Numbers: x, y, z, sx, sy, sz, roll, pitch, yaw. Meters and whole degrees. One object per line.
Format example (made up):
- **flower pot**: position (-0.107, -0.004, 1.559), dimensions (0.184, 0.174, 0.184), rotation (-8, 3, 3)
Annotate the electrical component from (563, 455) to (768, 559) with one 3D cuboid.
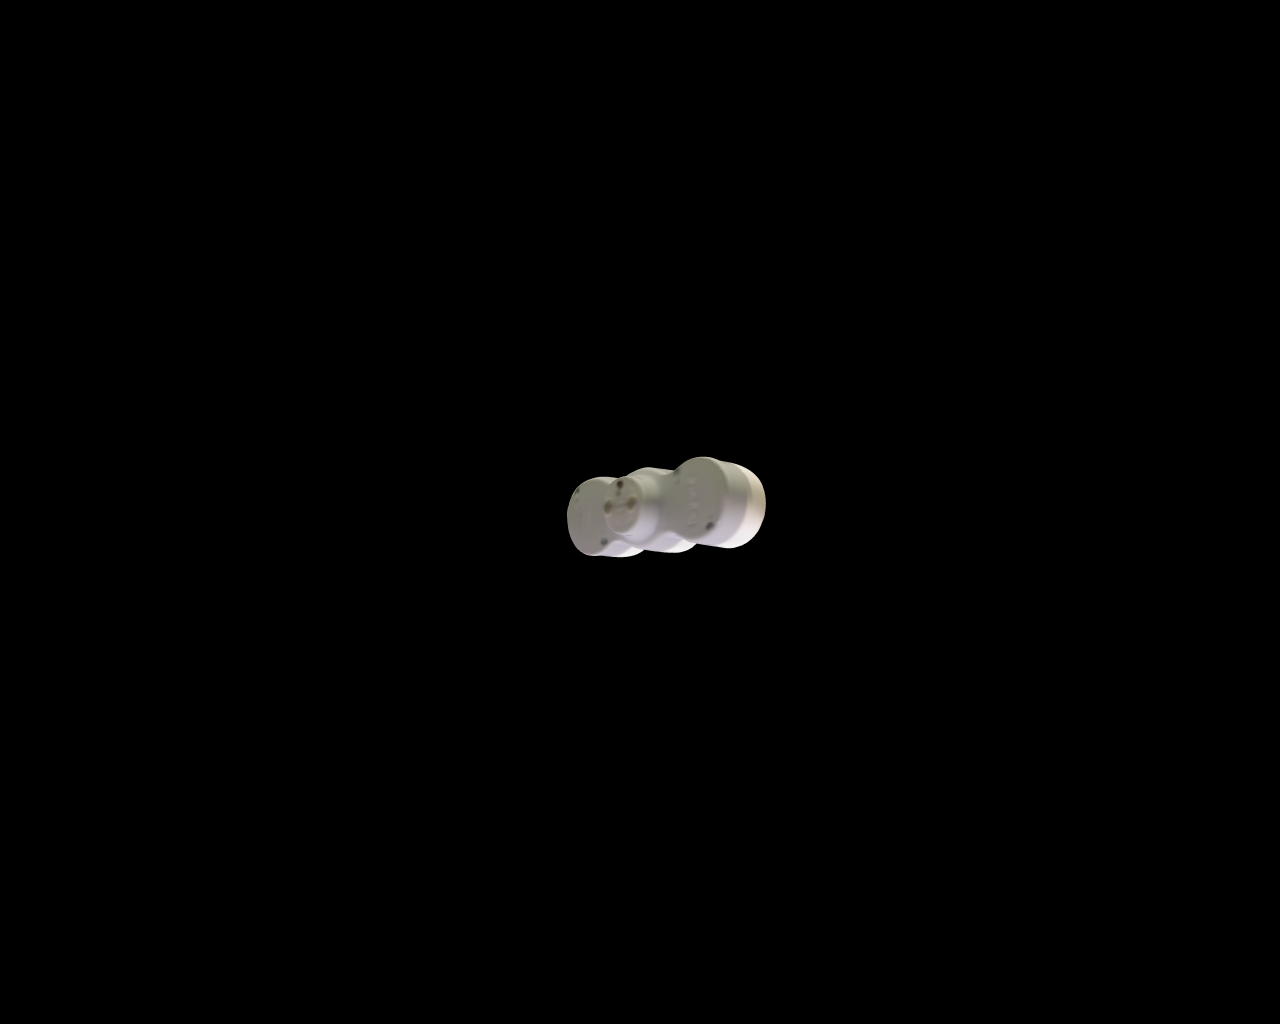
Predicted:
- **electrical component**: position (0.001, -0.003, 0.650), dimensions (0.138, 0.052, 0.074), rotation (-8, -11, 43)
